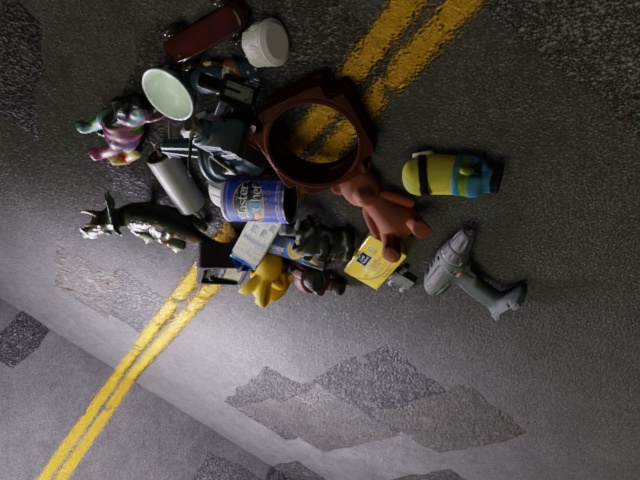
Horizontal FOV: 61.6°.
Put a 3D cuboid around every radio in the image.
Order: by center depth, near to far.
[{"bbox_3d":[-0.268,0.068,1.456,0.131,0.073,0.229,2,163,-14],"label":"radio"}]

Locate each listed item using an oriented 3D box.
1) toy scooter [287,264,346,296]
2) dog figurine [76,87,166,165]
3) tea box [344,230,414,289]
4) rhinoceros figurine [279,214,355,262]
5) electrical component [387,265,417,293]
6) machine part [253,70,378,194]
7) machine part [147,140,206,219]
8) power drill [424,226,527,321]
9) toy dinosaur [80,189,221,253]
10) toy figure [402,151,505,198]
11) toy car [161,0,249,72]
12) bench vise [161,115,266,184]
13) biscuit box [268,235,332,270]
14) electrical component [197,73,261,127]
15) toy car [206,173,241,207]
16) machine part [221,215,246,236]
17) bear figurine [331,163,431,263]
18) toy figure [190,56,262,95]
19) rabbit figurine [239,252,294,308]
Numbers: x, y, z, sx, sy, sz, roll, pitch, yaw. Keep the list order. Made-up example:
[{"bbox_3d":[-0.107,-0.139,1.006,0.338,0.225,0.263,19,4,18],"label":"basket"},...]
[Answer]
[{"bbox_3d":[-0.026,0.099,1.402,0.135,0.075,0.183,18,176,35],"label":"toy scooter"},{"bbox_3d":[-0.429,-0.266,1.229,0.219,0.191,0.108,-26,81,20],"label":"dog figurine"},{"bbox_3d":[0.135,0.033,1.253,0.098,0.068,0.169,28,143,-1],"label":"tea box"},{"bbox_3d":[-0.003,-0.004,1.229,0.190,0.112,0.073,8,179,-28],"label":"rhinoceros figurine"},{"bbox_3d":[0.205,0.095,1.318,0.063,0.021,0.094,30,142,-2],"label":"electrical component"},{"bbox_3d":[-0.007,-0.197,1.018,0.202,0.087,0.200,-18,124,24],"label":"machine part"},{"bbox_3d":[-0.357,-0.147,1.343,0.079,0.079,0.242,1,135,31],"label":"machine part"},{"bbox_3d":[0.342,0.082,1.173,0.207,0.086,0.232,27,144,-4],"label":"power drill"},{"bbox_3d":[-0.437,-0.047,1.425,0.405,0.131,0.192,6,171,15],"label":"toy dinosaur"},{"bbox_3d":[0.242,-0.119,0.994,0.180,0.089,0.082,13,135,24],"label":"toy figure"},{"bbox_3d":[-0.212,-0.384,0.999,0.202,0.053,0.089,-13,122,36],"label":"toy car"},{"bbox_3d":[-0.229,-0.180,1.058,0.241,0.128,0.223,7,-178,29],"label":"bench vise"},{"bbox_3d":[-0.070,0.011,1.345,0.203,0.063,0.059,17,113,14],"label":"biscuit box"},{"bbox_3d":[-0.174,-0.268,1.008,0.119,0.075,0.047,12,151,-20],"label":"electrical component"},{"bbox_3d":[-0.216,-0.128,1.258,0.109,0.103,0.161,21,140,10],"label":"toy car"},{"bbox_3d":[-0.209,-0.048,1.398,0.084,0.039,0.138,-1,133,25],"label":"machine part"},{"bbox_3d":[0.120,-0.069,1.104,0.120,0.132,0.195,-40,114,19],"label":"bear figurine"},{"bbox_3d":[-0.184,-0.321,1.053,0.155,0.058,0.064,-2,156,30],"label":"toy figure"},{"bbox_3d":[-0.143,0.092,1.417,0.122,0.162,0.173,34,149,9],"label":"rabbit figurine"}]
